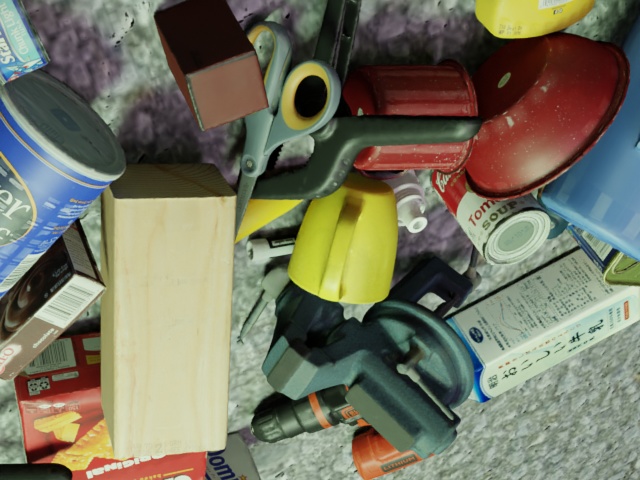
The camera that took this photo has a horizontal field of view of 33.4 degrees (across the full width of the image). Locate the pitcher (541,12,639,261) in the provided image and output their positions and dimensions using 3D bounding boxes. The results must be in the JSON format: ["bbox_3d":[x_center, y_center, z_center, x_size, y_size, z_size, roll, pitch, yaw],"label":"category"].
[{"bbox_3d":[0.286,-0.108,0.868,0.149,0.145,0.243,25,99,-37],"label":"pitcher"}]

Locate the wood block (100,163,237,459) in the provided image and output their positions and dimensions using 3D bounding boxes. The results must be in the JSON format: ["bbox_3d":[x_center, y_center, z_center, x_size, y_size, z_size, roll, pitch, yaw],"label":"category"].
[{"bbox_3d":[-0.119,0.052,0.817,0.090,0.091,0.206,-2,110,-17],"label":"wood block"}]

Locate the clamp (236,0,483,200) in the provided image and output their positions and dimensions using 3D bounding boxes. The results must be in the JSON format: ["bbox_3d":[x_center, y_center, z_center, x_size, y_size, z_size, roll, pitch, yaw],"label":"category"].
[{"bbox_3d":[0.005,-0.103,0.793,0.210,0.164,0.036,-32,168,36],"label":"clamp"}]

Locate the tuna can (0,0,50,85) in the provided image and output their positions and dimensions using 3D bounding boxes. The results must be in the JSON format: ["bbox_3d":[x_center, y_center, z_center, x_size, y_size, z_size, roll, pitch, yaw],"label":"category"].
[{"bbox_3d":[-0.196,-0.139,0.642,0.033,0.086,0.086,-26,140,-9],"label":"tuna can"}]

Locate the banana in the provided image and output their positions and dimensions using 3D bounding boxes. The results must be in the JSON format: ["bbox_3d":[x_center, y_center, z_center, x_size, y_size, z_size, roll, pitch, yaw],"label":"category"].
[{"bbox_3d":[-0.087,-0.002,0.889,0.198,0.037,0.069,-37,169,13],"label":"banana"}]

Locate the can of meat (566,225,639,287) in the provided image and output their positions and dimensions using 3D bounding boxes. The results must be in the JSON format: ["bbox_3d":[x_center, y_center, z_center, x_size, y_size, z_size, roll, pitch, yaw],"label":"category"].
[{"bbox_3d":[0.309,-0.002,1.084,0.101,0.084,0.058,4,130,-34],"label":"can of meat"}]

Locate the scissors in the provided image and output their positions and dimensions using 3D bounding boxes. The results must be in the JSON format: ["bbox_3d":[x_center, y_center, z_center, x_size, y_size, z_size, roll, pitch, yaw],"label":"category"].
[{"bbox_3d":[-0.033,-0.060,0.796,0.016,0.096,0.202,-26,127,-52],"label":"scissors"}]

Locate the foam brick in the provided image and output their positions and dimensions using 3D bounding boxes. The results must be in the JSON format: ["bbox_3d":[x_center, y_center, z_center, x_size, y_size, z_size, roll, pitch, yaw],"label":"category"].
[{"bbox_3d":[-0.075,-0.124,0.735,0.053,0.078,0.051,-22,140,-7],"label":"foam brick"}]

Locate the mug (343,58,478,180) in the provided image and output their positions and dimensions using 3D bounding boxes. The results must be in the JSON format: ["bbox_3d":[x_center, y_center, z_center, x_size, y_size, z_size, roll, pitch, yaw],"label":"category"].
[{"bbox_3d":[0.062,-0.089,0.849,0.081,0.093,0.117,-3,147,-22],"label":"mug"}]

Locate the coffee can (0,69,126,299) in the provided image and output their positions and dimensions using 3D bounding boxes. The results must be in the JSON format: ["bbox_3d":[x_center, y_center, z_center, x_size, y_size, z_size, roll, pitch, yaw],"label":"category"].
[{"bbox_3d":[-0.216,-0.035,0.723,0.140,0.103,0.102,-43,138,16],"label":"coffee can"}]

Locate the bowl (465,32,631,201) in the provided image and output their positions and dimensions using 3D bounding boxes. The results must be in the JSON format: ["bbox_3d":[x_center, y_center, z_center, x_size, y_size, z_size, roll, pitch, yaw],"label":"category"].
[{"bbox_3d":[0.162,-0.111,0.846,0.055,0.162,0.162,39,107,-26],"label":"bowl"}]

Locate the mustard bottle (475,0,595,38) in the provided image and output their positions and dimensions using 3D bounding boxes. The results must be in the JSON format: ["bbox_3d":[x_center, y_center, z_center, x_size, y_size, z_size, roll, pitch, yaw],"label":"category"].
[{"bbox_3d":[0.168,-0.243,0.772,0.096,0.058,0.192,-17,138,-16],"label":"mustard bottle"}]

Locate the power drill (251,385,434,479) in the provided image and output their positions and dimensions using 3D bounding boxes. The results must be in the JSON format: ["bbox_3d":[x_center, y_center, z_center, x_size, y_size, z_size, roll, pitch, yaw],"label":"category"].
[{"bbox_3d":[0.039,0.195,1.137,0.184,0.057,0.187,-22,144,12],"label":"power drill"}]

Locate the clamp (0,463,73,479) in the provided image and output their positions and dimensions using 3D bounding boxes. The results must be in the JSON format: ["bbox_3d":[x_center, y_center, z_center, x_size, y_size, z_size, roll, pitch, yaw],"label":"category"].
[{"bbox_3d":[-0.294,0.207,0.917,0.171,0.039,0.120,23,126,-14],"label":"clamp"}]

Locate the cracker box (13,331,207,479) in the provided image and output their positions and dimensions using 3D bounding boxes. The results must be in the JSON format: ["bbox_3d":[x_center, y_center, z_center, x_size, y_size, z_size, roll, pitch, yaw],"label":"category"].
[{"bbox_3d":[-0.187,0.174,0.971,0.164,0.072,0.214,-8,135,-17],"label":"cracker box"}]

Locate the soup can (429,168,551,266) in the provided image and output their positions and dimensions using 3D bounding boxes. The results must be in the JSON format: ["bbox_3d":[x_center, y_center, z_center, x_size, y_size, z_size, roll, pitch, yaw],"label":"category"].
[{"bbox_3d":[0.149,-0.034,0.942,0.068,0.102,0.068,-17,138,-16],"label":"soup can"}]

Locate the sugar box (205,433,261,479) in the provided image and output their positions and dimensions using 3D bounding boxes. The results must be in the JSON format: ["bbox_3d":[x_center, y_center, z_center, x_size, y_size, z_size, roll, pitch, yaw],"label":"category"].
[{"bbox_3d":[-0.147,0.261,1.075,0.176,0.093,0.048,-15,138,-18],"label":"sugar box"}]

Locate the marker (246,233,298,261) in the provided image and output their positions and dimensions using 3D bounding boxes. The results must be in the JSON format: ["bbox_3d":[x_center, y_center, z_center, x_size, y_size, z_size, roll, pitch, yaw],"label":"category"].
[{"bbox_3d":[-0.006,0.001,0.949,0.121,0.020,0.020,-9,135,-24],"label":"marker"}]

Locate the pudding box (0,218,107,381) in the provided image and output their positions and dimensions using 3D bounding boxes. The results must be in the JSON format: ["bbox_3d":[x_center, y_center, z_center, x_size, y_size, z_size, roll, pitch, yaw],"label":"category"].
[{"bbox_3d":[-0.220,0.037,0.804,0.113,0.090,0.039,-41,140,11],"label":"pudding box"}]
